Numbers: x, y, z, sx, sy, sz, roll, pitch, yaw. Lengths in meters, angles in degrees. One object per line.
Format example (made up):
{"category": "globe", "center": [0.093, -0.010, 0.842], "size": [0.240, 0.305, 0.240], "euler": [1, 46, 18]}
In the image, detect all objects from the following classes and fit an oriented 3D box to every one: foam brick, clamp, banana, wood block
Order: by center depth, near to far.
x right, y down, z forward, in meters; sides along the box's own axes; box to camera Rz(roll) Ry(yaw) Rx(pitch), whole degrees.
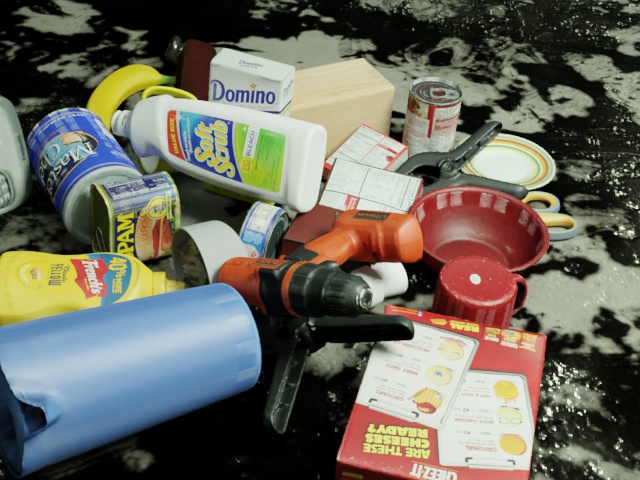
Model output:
{"category": "clamp", "center": [-0.004, 0.090, 1.050], "size": [0.164, 0.036, 0.210], "euler": [-31, 28, -1]}
{"category": "foam brick", "center": [-0.008, 0.001, 1.198], "size": [0.051, 0.053, 0.078], "euler": [14, 38, 12]}
{"category": "clamp", "center": [0.162, -0.089, 1.311], "size": [0.171, 0.039, 0.120], "euler": [-6, 51, 4]}
{"category": "wood block", "center": [-0.017, -0.160, 1.373], "size": [0.205, 0.091, 0.090], "euler": [-15, 42, -24]}
{"category": "banana", "center": [-0.268, -0.191, 1.427], "size": [0.070, 0.037, 0.197], "euler": [18, 40, 17]}

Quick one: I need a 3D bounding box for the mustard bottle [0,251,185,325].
{"category": "mustard bottle", "center": [-0.235, 0.054, 1.100], "size": [0.191, 0.058, 0.096], "euler": [0, 39, -7]}

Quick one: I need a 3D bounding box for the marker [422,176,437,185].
{"category": "marker", "center": [0.129, -0.080, 1.345], "size": [0.121, 0.020, 0.020], "euler": [22, 41, 21]}

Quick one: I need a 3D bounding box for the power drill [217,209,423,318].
{"category": "power drill", "center": [0.019, 0.023, 1.054], "size": [0.185, 0.057, 0.187], "euler": [8, 22, 41]}

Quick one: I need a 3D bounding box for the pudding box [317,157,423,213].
{"category": "pudding box", "center": [0.057, -0.042, 1.252], "size": [0.113, 0.039, 0.090], "euler": [16, 59, 10]}

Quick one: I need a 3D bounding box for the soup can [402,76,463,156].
{"category": "soup can", "center": [0.142, -0.148, 1.367], "size": [0.068, 0.102, 0.068], "euler": [3, 38, -3]}

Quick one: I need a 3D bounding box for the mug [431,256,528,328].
{"category": "mug", "center": [0.168, 0.068, 1.110], "size": [0.117, 0.081, 0.093], "euler": [-15, 42, -24]}

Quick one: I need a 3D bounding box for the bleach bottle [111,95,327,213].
{"category": "bleach bottle", "center": [-0.122, -0.104, 1.209], "size": [0.251, 0.102, 0.068], "euler": [12, 9, 18]}

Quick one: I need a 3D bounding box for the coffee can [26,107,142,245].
{"category": "coffee can", "center": [-0.267, -0.074, 1.223], "size": [0.102, 0.103, 0.140], "euler": [-16, 43, -25]}

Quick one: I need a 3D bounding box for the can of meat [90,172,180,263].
{"category": "can of meat", "center": [-0.201, -0.020, 1.165], "size": [0.083, 0.102, 0.057], "euler": [-15, 42, -27]}

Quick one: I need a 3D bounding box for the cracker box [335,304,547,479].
{"category": "cracker box", "center": [0.115, 0.164, 0.990], "size": [0.164, 0.072, 0.213], "euler": [11, 39, 10]}

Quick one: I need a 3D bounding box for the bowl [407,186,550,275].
{"category": "bowl", "center": [0.175, 0.006, 1.212], "size": [0.162, 0.055, 0.162], "euler": [3, 38, -3]}

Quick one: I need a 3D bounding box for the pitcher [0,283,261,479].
{"category": "pitcher", "center": [-0.186, 0.116, 0.983], "size": [0.242, 0.145, 0.149], "euler": [-14, 54, -28]}

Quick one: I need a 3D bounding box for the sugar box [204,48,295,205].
{"category": "sugar box", "center": [-0.085, -0.129, 1.255], "size": [0.093, 0.176, 0.048], "euler": [17, 39, 13]}

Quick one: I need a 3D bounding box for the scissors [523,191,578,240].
{"category": "scissors", "center": [0.213, -0.036, 1.303], "size": [0.202, 0.016, 0.096], "euler": [9, 37, 4]}

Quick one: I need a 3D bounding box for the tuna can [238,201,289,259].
{"category": "tuna can", "center": [-0.063, 0.003, 1.162], "size": [0.034, 0.086, 0.086], "euler": [16, 39, 11]}

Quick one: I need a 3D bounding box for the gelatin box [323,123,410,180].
{"category": "gelatin box", "center": [0.057, -0.097, 1.334], "size": [0.073, 0.030, 0.089], "euler": [30, 61, 28]}
